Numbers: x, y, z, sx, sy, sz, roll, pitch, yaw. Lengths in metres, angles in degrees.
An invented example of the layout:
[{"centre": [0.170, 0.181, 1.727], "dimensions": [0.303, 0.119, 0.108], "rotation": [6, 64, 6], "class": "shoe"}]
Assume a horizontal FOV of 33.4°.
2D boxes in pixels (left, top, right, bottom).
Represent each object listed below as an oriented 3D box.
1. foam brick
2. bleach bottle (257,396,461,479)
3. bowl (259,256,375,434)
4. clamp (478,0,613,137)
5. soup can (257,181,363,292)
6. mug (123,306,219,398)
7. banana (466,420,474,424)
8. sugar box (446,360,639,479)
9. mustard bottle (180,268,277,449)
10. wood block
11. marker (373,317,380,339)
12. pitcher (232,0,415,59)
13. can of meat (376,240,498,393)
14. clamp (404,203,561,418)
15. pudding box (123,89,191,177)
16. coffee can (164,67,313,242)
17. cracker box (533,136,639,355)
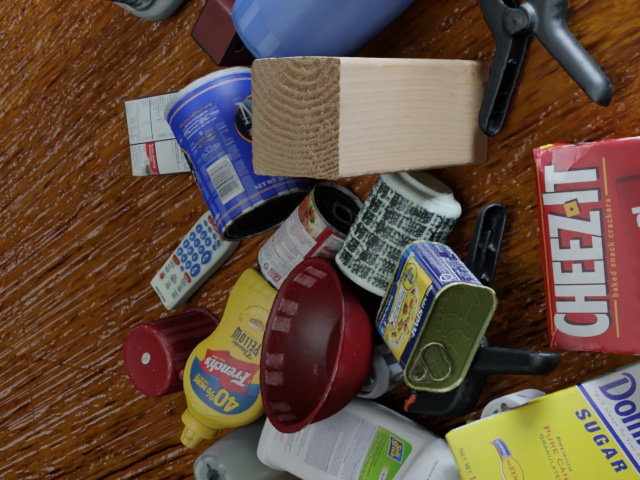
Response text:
[{"centre": [-0.077, -0.206, 1.045], "dimensions": [0.051, 0.078, 0.053], "rotation": [48, 126, 23], "class": "foam brick"}, {"centre": [0.052, 0.206, 0.977], "dimensions": [0.251, 0.068, 0.102], "rotation": [19, 90, 46], "class": "bleach bottle"}, {"centre": [0.003, 0.098, 0.968], "dimensions": [0.162, 0.055, 0.162], "rotation": [-38, 45, 52], "class": "bowl"}, {"centre": [0.163, -0.169, 0.874], "dimensions": [0.120, 0.039, 0.171], "rotation": [-22, 77, 36], "class": "clamp"}, {"centre": [-0.007, 0.001, 1.025], "dimensions": [0.102, 0.068, 0.068], "rotation": [-47, 67, 35], "class": "soup can"}, {"centre": [-0.151, 0.129, 1.157], "dimensions": [0.117, 0.081, 0.093], "rotation": [27, 114, 34], "class": "mug"}, {"centre": [0.082, 0.229, 1.010], "dimensions": [0.198, 0.037, 0.069], "rotation": [-27, 56, 37], "class": "banana"}, {"centre": [0.199, 0.165, 0.843], "dimensions": [0.176, 0.048, 0.093], "rotation": [-24, 81, 13], "class": "sugar box"}, {"centre": [-0.083, 0.129, 1.076], "dimensions": [0.096, 0.058, 0.192], "rotation": [36, 99, 17], "class": "mustard bottle"}, {"centre": [0.046, -0.103, 0.872], "dimensions": [0.090, 0.205, 0.091], "rotation": [6, 101, 39], "class": "wood block"}, {"centre": [0.083, 0.057, 0.989], "dimensions": [0.121, 0.020, 0.020], "rotation": [-43, 70, 36], "class": "marker"}, {"centre": [0.037, -0.249, 0.894], "dimensions": [0.243, 0.149, 0.145], "rotation": [-44, 78, 27], "class": "pitcher"}, {"centre": [0.093, 0.061, 0.889], "dimensions": [0.102, 0.057, 0.084], "rotation": [-70, 26, 21], "class": "can of meat"}, {"centre": [0.130, 0.096, 0.910], "dimensions": [0.164, 0.036, 0.210], "rotation": [-106, 32, -45], "class": "clamp"}, {"centre": [-0.160, -0.115, 1.155], "dimensions": [0.114, 0.039, 0.090], "rotation": [-2, 95, 38], "class": "pudding box"}, {"centre": [-0.079, -0.084, 1.049], "dimensions": [0.103, 0.102, 0.140], "rotation": [-37, 74, 38], "class": "coffee can"}, {"centre": [0.270, 0.002, 0.788], "dimensions": [0.214, 0.071, 0.164], "rotation": [-2, 95, 41], "class": "cracker box"}]
